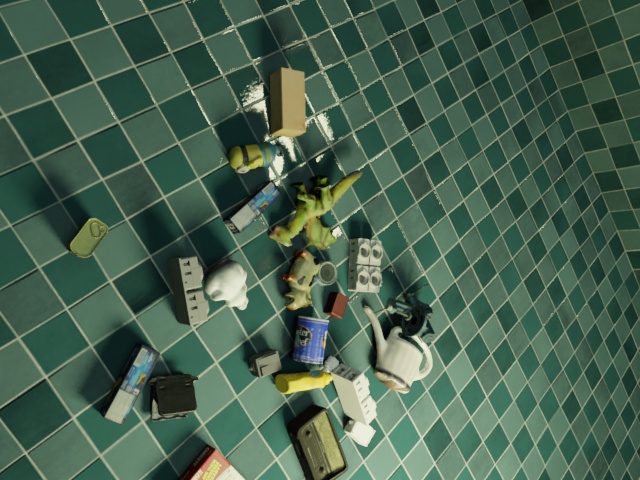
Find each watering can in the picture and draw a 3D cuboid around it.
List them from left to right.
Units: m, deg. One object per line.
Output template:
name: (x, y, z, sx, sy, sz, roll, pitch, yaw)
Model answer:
watering can: (0.257, 0.406, 1.858, 0.346, 0.103, 0.228, 35, 63, -12)

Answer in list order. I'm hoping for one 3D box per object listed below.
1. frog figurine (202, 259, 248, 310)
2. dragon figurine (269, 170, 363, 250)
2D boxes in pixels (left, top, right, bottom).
frog figurine: (-0.269, 0.141, 1.533, 0.159, 0.121, 0.139, 56, 40, -2)
dragon figurine: (0.005, -0.089, 1.772, 0.413, 0.123, 0.239, -18, 112, -32)
